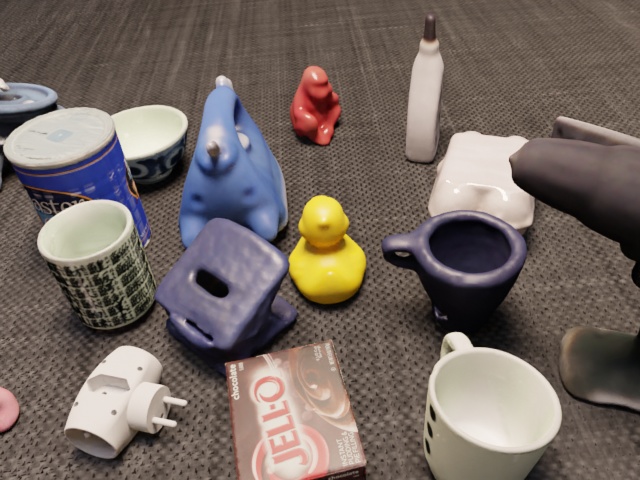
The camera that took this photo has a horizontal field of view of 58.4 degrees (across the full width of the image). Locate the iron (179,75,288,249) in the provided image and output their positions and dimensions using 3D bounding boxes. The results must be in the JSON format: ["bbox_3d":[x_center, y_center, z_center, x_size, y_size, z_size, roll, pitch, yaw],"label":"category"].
[{"bbox_3d":[-0.104,-0.108,0.644,0.118,0.142,0.258,-7,42,-2],"label":"iron"}]

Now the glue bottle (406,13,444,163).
[{"bbox_3d":[0.127,-0.182,0.682,0.037,0.173,0.078,8,43,15],"label":"glue bottle"}]

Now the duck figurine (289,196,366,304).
[{"bbox_3d":[0.005,0.002,0.552,0.077,0.086,0.104,-6,42,-1],"label":"duck figurine"}]

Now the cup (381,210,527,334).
[{"bbox_3d":[0.112,0.035,0.498,0.117,0.095,0.091,4,42,10],"label":"cup"}]

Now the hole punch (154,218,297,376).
[{"bbox_3d":[-0.084,0.048,0.505,0.108,0.091,0.101,28,51,31],"label":"hole punch"}]

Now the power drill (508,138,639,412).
[{"bbox_3d":[0.238,0.032,0.404,0.229,0.209,0.076,9,43,15],"label":"power drill"}]

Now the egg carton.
[{"bbox_3d":[0.177,-0.059,0.617,0.107,0.069,0.150,10,44,16],"label":"egg carton"}]

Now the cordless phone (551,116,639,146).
[{"bbox_3d":[0.324,-0.128,0.593,0.147,0.185,0.094,27,51,31],"label":"cordless phone"}]

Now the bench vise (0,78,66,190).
[{"bbox_3d":[-0.406,-0.168,0.681,0.121,0.220,0.207,8,43,15],"label":"bench vise"}]

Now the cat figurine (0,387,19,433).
[{"bbox_3d":[-0.297,0.132,0.410,0.067,0.118,0.128,8,43,14],"label":"cat figurine"}]

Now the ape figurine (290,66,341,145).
[{"bbox_3d":[-0.006,-0.183,0.756,0.078,0.092,0.076,-30,47,-25],"label":"ape figurine"}]
